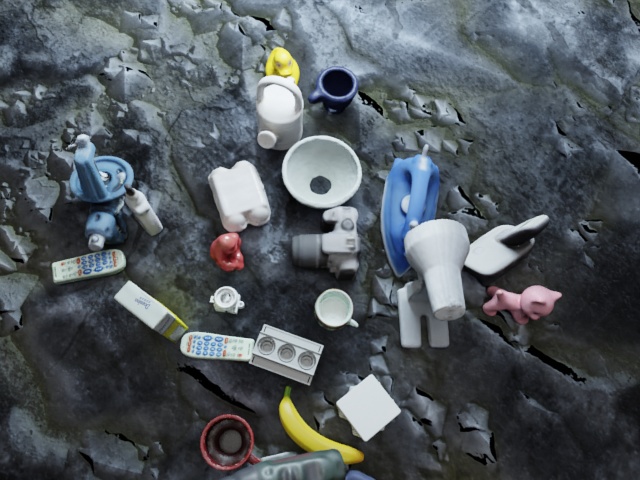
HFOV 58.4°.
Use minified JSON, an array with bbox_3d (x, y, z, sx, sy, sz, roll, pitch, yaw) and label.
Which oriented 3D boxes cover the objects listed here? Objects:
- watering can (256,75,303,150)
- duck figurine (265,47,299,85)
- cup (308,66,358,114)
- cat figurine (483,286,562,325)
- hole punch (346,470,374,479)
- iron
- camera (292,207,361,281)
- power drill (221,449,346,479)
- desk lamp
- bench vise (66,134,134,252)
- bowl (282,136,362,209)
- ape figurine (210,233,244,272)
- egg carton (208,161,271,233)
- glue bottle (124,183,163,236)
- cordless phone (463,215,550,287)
[{"bbox_3d":[-0.084,-0.269,1.198,0.101,0.194,0.173,-4,71,-5],"label":"watering can"},{"bbox_3d":[-0.086,-0.401,1.301,0.077,0.086,0.104,-13,72,-8],"label":"duck figurine"},{"bbox_3d":[0.025,-0.318,1.275,0.118,0.095,0.091,-30,75,-13],"label":"cup"},{"bbox_3d":[0.403,0.121,1.136,0.127,0.118,0.067,13,71,1],"label":"cat figurine"},{"bbox_3d":[0.080,0.472,1.007,0.108,0.091,0.101,26,71,5],"label":"hole punch"},{"bbox_3d":[0.190,-0.063,1.173,0.118,0.141,0.258,10,71,0],"label":"iron"},{"bbox_3d":[0.011,0.004,1.159,0.137,0.101,0.143,0,71,-4],"label":"camera"},{"bbox_3d":[-0.074,0.403,0.959,0.230,0.208,0.075,-12,72,-7],"label":"power drill"},{"bbox_3d":[0.218,0.088,1.084,0.118,0.213,0.203,-1,71,-4],"label":"desk lamp"},{"bbox_3d":[-0.417,-0.093,1.102,0.121,0.220,0.207,-18,73,-9],"label":"bench vise"},{"bbox_3d":[0.002,-0.133,1.220,0.167,0.075,0.167,1,71,-3],"label":"bowl"},{"bbox_3d":[-0.185,0.017,1.147,0.076,0.092,0.078,24,71,5],"label":"ape figurine"},{"bbox_3d":[-0.167,-0.091,1.197,0.107,0.069,0.150,-19,73,-10],"label":"egg carton"},{"bbox_3d":[-0.355,-0.069,1.122,0.037,0.173,0.078,-37,77,-14],"label":"glue bottle"},{"bbox_3d":[0.367,0.009,1.136,0.148,0.185,0.094,-36,76,-14],"label":"cordless phone"}]
